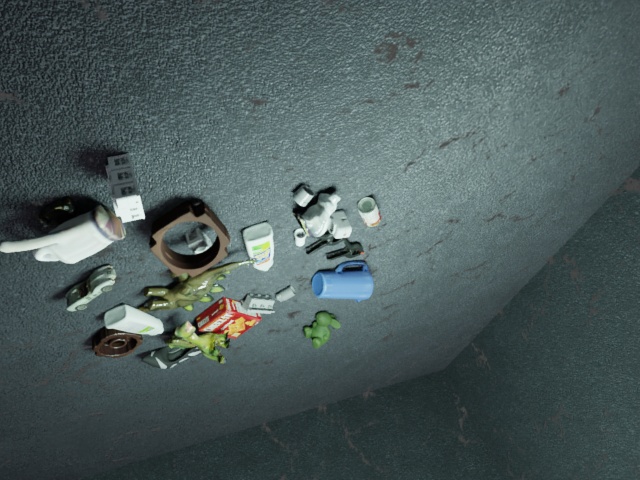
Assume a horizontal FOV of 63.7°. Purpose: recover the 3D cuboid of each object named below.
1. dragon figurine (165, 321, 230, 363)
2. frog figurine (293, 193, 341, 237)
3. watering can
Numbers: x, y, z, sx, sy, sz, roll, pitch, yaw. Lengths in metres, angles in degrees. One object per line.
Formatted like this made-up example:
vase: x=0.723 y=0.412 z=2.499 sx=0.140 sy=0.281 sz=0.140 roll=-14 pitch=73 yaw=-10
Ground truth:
dragon figurine: x=-0.493 y=0.419 z=2.061 sx=0.243 sy=0.125 sz=0.401 roll=12 pitch=148 yaw=-2
frog figurine: x=0.005 y=-0.086 z=1.718 sx=0.160 sy=0.122 sz=0.137 roll=-30 pitch=-179 yaw=-8
watering can: x=-0.644 y=-0.007 z=1.335 sx=0.225 sy=0.104 sz=0.346 roll=-29 pitch=176 yaw=-3
